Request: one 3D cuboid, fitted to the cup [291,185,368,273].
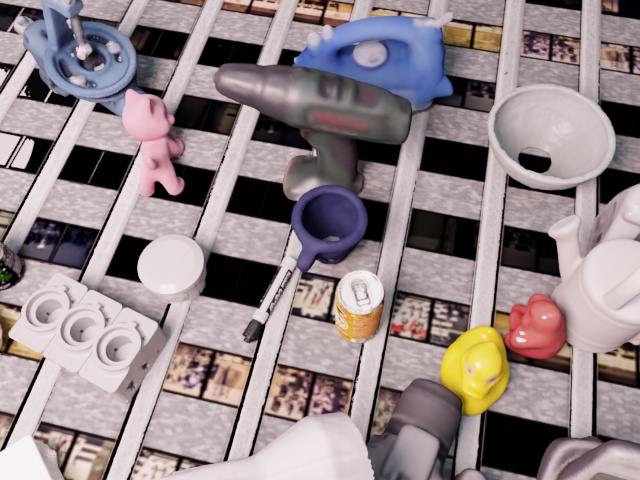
[{"bbox_3d":[0.007,0.003,0.711,0.091,0.095,0.118,24,66,12],"label":"cup"}]

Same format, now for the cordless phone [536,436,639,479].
[{"bbox_3d":[0.296,0.235,0.539,0.147,0.185,0.094,11,63,6],"label":"cordless phone"}]

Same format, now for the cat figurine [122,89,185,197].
[{"bbox_3d":[-0.228,-0.139,0.772,0.067,0.118,0.127,-9,63,-4],"label":"cat figurine"}]

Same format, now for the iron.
[{"bbox_3d":[0.064,-0.264,0.821,0.258,0.141,0.118,-4,63,-1],"label":"iron"}]

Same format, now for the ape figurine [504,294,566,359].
[{"bbox_3d":[0.253,0.097,0.662,0.078,0.092,0.076,-31,67,-14],"label":"ape figurine"}]

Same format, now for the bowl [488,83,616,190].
[{"bbox_3d":[0.308,-0.129,0.787,0.167,0.075,0.167,0,63,1],"label":"bowl"}]

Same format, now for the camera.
[{"bbox_3d":[0.113,0.223,0.594,0.143,0.101,0.137,25,66,13],"label":"camera"}]

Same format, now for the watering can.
[{"bbox_3d":[0.327,0.046,0.630,0.172,0.194,0.101,24,66,13],"label":"watering can"}]

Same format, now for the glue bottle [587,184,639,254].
[{"bbox_3d":[0.373,-0.035,0.683,0.037,0.173,0.078,20,65,11],"label":"glue bottle"}]

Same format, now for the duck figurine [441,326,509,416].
[{"bbox_3d":[0.181,0.140,0.644,0.077,0.086,0.105,22,65,11],"label":"duck figurine"}]

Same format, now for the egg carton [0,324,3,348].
[{"bbox_3d":[-0.454,0.105,0.677,0.150,0.069,0.107,31,67,15],"label":"egg carton"}]

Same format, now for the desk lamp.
[{"bbox_3d":[-0.056,0.241,0.523,0.203,0.213,0.118,-10,63,-4],"label":"desk lamp"}]

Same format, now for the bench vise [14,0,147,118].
[{"bbox_3d":[-0.352,-0.266,0.781,0.207,0.220,0.121,13,64,7],"label":"bench vise"}]

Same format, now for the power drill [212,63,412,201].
[{"bbox_3d":[-0.006,-0.130,0.715,0.229,0.208,0.075,5,63,3],"label":"power drill"}]
